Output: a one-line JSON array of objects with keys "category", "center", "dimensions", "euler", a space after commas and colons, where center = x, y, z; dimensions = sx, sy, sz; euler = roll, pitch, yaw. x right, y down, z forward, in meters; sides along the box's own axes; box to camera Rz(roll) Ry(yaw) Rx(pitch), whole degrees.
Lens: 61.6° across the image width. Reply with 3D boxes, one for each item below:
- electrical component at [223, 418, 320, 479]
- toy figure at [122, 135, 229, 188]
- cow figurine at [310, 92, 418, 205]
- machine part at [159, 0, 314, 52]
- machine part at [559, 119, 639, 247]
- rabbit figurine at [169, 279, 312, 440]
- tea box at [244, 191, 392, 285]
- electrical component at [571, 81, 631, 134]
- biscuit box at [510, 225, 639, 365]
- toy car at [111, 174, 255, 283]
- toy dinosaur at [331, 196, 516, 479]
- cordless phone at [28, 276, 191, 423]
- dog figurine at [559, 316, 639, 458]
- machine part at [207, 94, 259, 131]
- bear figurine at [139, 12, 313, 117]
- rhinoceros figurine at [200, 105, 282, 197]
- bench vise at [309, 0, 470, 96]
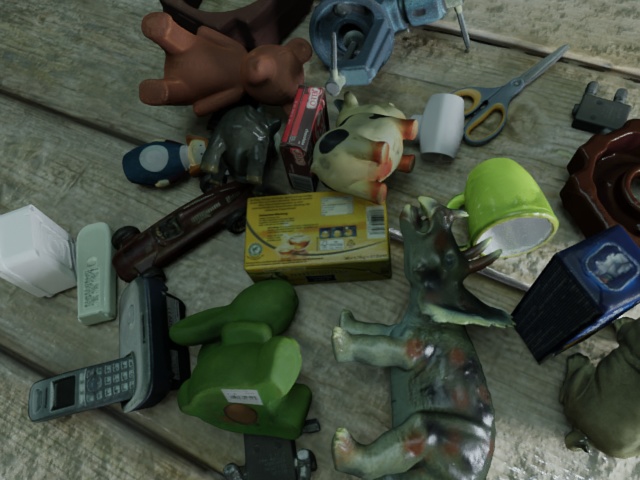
[{"category": "electrical component", "center": [-0.049, 0.232, 0.567], "dimensions": [0.102, 0.045, 0.078], "euler": [-7, 67, 6]}, {"category": "toy figure", "center": [-0.189, -0.109, 0.736], "dimensions": [0.155, 0.064, 0.058], "euler": [-9, 21, 6]}, {"category": "cow figurine", "center": [0.051, -0.118, 0.652], "dimensions": [0.127, 0.085, 0.195], "euler": [15, 34, 21]}, {"category": "machine part", "center": [-0.127, -0.383, 0.827], "dimensions": [0.201, 0.087, 0.201], "euler": [34, 78, 22]}, {"category": "machine part", "center": [0.366, -0.051, 0.603], "dimensions": [0.179, 0.056, 0.179], "euler": [-1, 70, 3]}, {"category": "rabbit figurine", "center": [-0.078, 0.120, 0.596], "dimensions": [0.159, 0.121, 0.170], "euler": [-9, 38, 19]}, {"category": "tea box", "center": [-0.001, -0.002, 0.647], "dimensions": [0.170, 0.068, 0.098], "euler": [-3, 66, 9]}, {"category": "electrical component", "center": [0.352, -0.156, 0.677], "dimensions": [0.063, 0.021, 0.094], "euler": [21, 73, 18]}, {"category": "biscuit box", "center": [0.237, 0.060, 0.504], "dimensions": [0.059, 0.202, 0.063], "euler": [-26, 66, -4]}, {"category": "toy car", "center": [-0.178, -0.016, 0.695], "dimensions": [0.202, 0.053, 0.089], "euler": [-34, 63, -4]}, {"category": "toy dinosaur", "center": [0.109, 0.168, 0.534], "dimensions": [0.192, 0.131, 0.405], "euler": [-4, 72, 9]}, {"category": "cordless phone", "center": [-0.253, 0.133, 0.628], "dimensions": [0.184, 0.088, 0.146], "euler": [-16, 65, 8]}, {"category": "dog figurine", "center": [0.299, 0.122, 0.474], "dimensions": [0.121, 0.190, 0.172], "euler": [32, 77, 21]}, {"category": "machine part", "center": [-0.107, -0.208, 0.774], "dimensions": [0.084, 0.039, 0.139], "euler": [18, 72, 22]}, {"category": "bear figurine", "center": [-0.115, -0.217, 0.696], "dimensions": [0.196, 0.132, 0.120], "euler": [10, 98, 16]}, {"category": "rhinoceros figurine", "center": [-0.090, -0.113, 0.652], "dimensions": [0.073, 0.190, 0.112], "euler": [11, 92, -2]}, {"category": "bench vise", "center": [0.074, -0.269, 0.710], "dimensions": [0.224, 0.128, 0.241], "euler": [7, 49, 21]}]
